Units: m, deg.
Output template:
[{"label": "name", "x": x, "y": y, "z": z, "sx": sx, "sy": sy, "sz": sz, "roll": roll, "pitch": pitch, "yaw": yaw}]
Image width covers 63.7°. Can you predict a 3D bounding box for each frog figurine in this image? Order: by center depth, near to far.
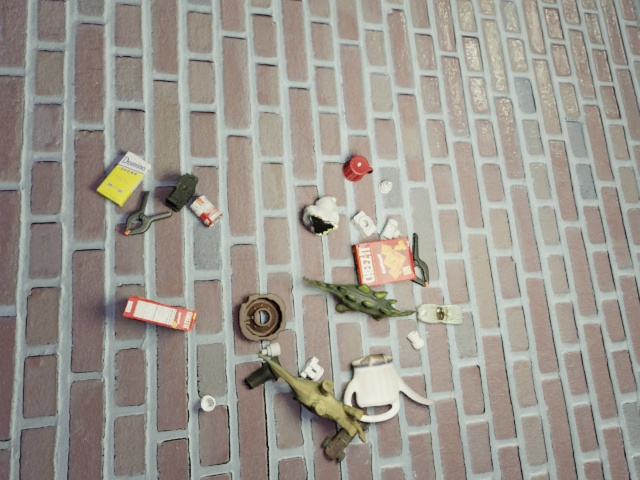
[{"label": "frog figurine", "x": 0.006, "y": -0.097, "z": 1.932, "sx": 0.137, "sy": 0.120, "sz": 0.163, "roll": 10, "pitch": 39, "yaw": -6}]

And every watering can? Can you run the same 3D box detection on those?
[{"label": "watering can", "x": 0.240, "y": 0.518, "z": 1.836, "sx": 0.348, "sy": 0.103, "sz": 0.227, "roll": -3, "pitch": 77, "yaw": -21}]
